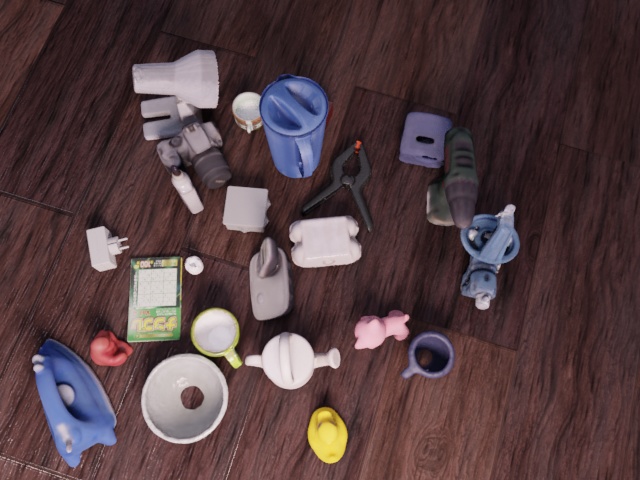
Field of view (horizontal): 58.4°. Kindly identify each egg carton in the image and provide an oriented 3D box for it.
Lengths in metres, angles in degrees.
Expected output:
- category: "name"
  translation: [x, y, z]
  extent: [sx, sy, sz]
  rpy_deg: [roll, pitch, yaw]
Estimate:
- category: "egg carton"
  translation: [0.011, 0.004, 1.222]
  extent: [0.150, 0.069, 0.107]
  rpy_deg: [-7, 74, -3]

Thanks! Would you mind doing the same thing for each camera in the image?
- category: "camera"
  translation: [-0.266, -0.178, 1.255]
  extent: [0.143, 0.101, 0.136]
  rpy_deg: [-30, 76, -9]

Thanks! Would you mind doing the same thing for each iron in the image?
- category: "iron"
  translation: [-0.494, 0.294, 1.088]
  extent: [0.119, 0.141, 0.258]
  rpy_deg: [-30, 76, -9]

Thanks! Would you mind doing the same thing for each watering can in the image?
- category: "watering can"
  translation: [-0.053, 0.226, 1.090]
  extent: [0.173, 0.194, 0.101]
  rpy_deg: [-22, 75, -7]

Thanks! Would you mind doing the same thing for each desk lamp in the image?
- category: "desk lamp"
  translation: [-0.307, -0.314, 1.236]
  extent: [0.203, 0.213, 0.118]
  rpy_deg: [-10, 74, -4]

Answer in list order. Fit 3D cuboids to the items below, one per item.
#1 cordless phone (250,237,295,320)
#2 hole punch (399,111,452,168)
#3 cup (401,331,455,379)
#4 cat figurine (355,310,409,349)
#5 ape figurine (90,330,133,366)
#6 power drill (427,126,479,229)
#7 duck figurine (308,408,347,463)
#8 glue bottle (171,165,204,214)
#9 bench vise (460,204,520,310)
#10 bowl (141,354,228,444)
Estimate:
- category: "cordless phone"
  translation: [-0.100, 0.077, 1.138]
  extent: [0.094, 0.185, 0.147]
  rpy_deg: [-8, 74, -3]
- category: "hole punch"
  translation: [0.236, -0.224, 1.284]
  extent: [0.108, 0.091, 0.101]
  rpy_deg: [10, 73, 2]
- category: "cup"
  translation: [0.205, 0.241, 1.143]
  extent: [0.118, 0.095, 0.091]
  rpy_deg: [-36, 77, -11]
- category: "cat figurine"
  translation: [0.121, 0.177, 1.148]
  extent: [0.128, 0.118, 0.067]
  rpy_deg: [-19, 74, -6]
- category: "ape figurine"
  translation: [-0.425, 0.214, 1.139]
  extent: [0.076, 0.092, 0.078]
  rpy_deg: [-20, 75, -7]
- category: "power drill"
  translation: [0.277, -0.105, 1.188]
  extent: [0.075, 0.208, 0.229]
  rpy_deg: [3, 73, 0]
- category: "duck figurine"
  translation: [0.015, 0.376, 1.103]
  extent: [0.077, 0.086, 0.104]
  rpy_deg: [-10, 74, -4]
- category: "glue bottle"
  translation: [-0.285, -0.116, 1.198]
  extent: [0.037, 0.173, 0.078]
  rpy_deg: [-32, 76, -10]
- category: "bench vise"
  translation: [0.353, 0.027, 1.144]
  extent: [0.121, 0.220, 0.207]
  rpy_deg: [-7, 74, -3]
- category: "bowl"
  translation: [-0.258, 0.310, 1.123]
  extent: [0.167, 0.075, 0.167]
  rpy_deg: [0, 73, -1]
